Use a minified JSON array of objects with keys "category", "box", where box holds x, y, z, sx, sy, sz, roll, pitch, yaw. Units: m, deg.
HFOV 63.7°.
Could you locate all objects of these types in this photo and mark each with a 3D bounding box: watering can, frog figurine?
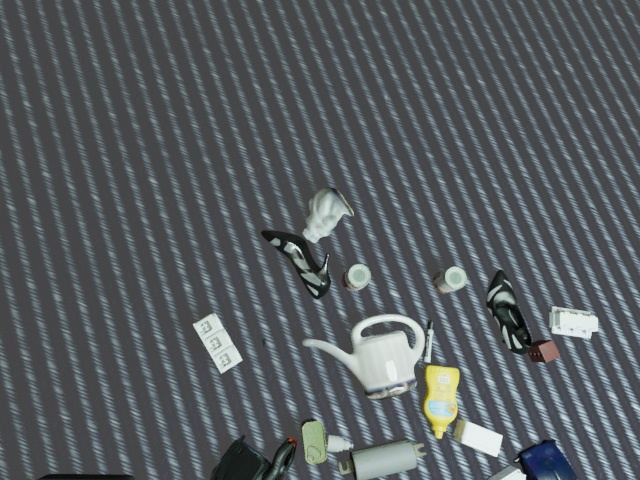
[{"category":"watering can","box":[0.135,0.333,1.434,0.348,0.103,0.227,-11,78,-10]},{"category":"frog figurine","box":[0.005,-0.077,1.523,0.160,0.120,0.140,-34,50,-5]}]
